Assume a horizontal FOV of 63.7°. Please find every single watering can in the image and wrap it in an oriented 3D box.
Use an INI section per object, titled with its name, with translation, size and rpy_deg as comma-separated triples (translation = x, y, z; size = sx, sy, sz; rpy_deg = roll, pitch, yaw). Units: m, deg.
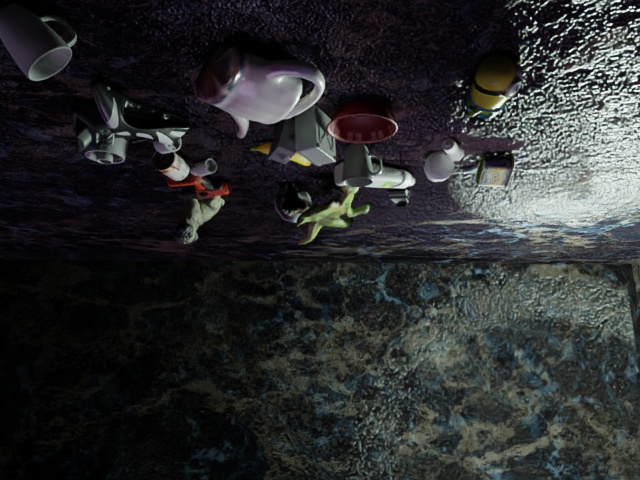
[watering can]
translation = -0.147, -0.282, 1.030
size = 0.223, 0.105, 0.345
rpy_deg = 12, -17, -38

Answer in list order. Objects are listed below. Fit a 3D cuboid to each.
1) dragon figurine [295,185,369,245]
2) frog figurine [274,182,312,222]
[dragon figurine]
translation = 0.005, -0.085, 1.689
size = 0.404, 0.124, 0.243
rpy_deg = -40, -21, 27
[frog figurine]
translation = -0.090, -0.122, 1.763
size = 0.137, 0.123, 0.159
rpy_deg = 35, -1, 2
